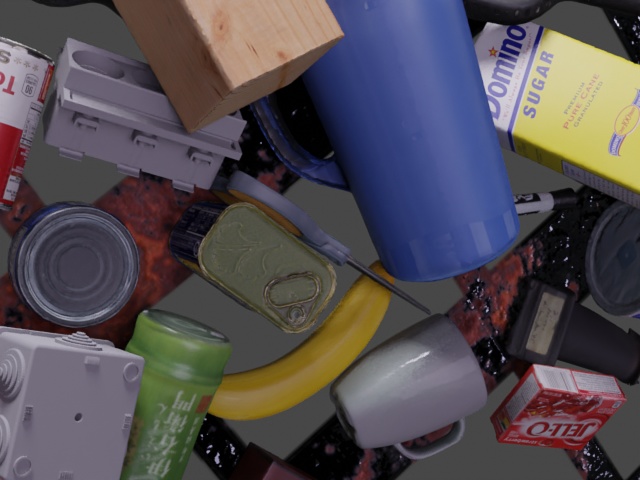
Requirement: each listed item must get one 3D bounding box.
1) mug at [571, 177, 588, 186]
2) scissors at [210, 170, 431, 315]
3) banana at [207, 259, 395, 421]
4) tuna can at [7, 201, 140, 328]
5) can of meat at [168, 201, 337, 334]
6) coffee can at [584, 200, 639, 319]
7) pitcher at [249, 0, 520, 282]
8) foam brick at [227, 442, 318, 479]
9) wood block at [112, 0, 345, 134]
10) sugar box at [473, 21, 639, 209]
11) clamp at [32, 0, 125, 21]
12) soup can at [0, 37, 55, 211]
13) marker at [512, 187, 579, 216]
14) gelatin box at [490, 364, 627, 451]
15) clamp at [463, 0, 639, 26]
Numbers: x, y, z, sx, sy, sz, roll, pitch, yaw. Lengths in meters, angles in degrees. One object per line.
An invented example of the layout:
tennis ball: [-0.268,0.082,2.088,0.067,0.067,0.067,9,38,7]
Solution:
mug: [0.257,-0.091,0.884,0.093,0.082,0.117,44,78,-22]
scissors: [-0.005,0.001,0.787,0.201,0.096,0.016,37,78,-41]
banana: [-0.016,0.085,0.805,0.197,0.037,0.069,-26,106,-20]
tuna can: [-0.168,0.017,0.730,0.086,0.034,0.086,-3,97,-24]
can of meat: [-0.051,0.016,0.755,0.102,0.084,0.057,38,80,-23]
coffee can: [0.314,0.024,0.911,0.140,0.103,0.103,10,91,-25]
pitcher: [0.050,-0.093,0.773,0.144,0.149,0.243,-32,110,-33]
foam brick: [-0.028,0.197,0.804,0.078,0.053,0.051,34,82,-23]
wood block: [-0.085,-0.186,0.667,0.090,0.091,0.206,-31,92,-28]
sugar box: [0.190,-0.101,0.813,0.176,0.048,0.093,28,81,20]
clamp: [-0.147,-0.200,0.715,0.171,0.039,0.120,16,76,-26]
soup can: [-0.215,-0.076,0.680,0.068,0.069,0.102,17,88,-25]
marker: [0.163,-0.029,0.883,0.121,0.020,0.020,-7,99,-23]
gelatin box: [0.199,0.142,0.892,0.089,0.030,0.073,11,130,-24]
clamp: [0.171,-0.225,0.836,0.210,0.036,0.164,-10,63,-10]
